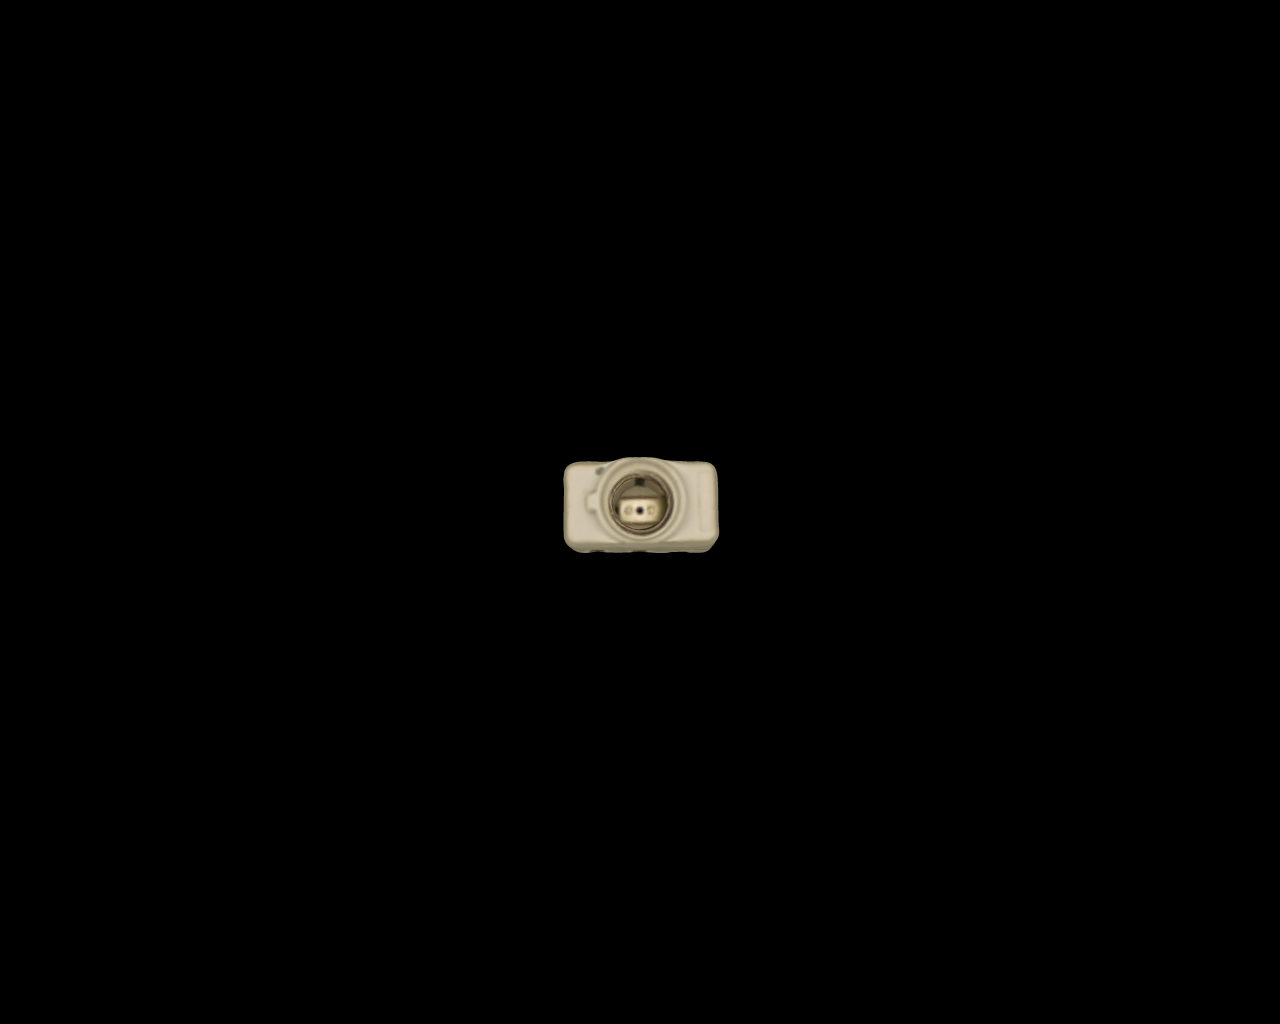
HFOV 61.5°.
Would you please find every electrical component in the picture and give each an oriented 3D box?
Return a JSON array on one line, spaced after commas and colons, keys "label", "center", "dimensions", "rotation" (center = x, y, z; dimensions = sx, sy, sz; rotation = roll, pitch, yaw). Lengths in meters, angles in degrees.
[{"label": "electrical component", "center": [0.001, -0.003, 0.650], "dimensions": [0.089, 0.050, 0.055], "rotation": [0, -9, 0]}]
